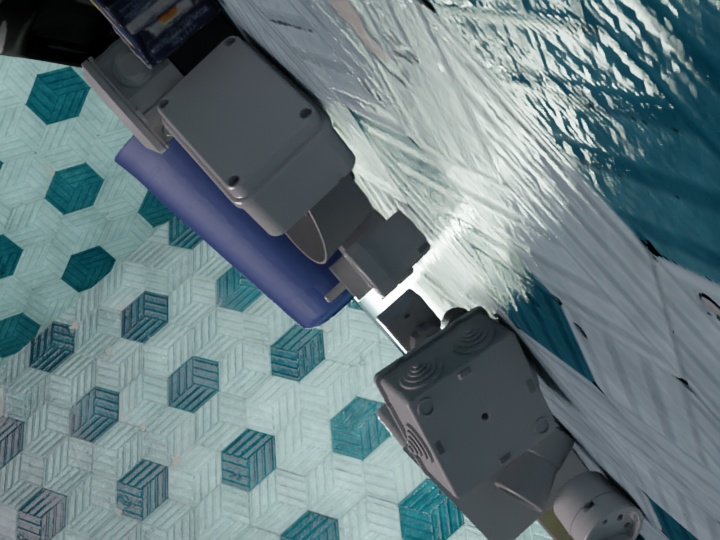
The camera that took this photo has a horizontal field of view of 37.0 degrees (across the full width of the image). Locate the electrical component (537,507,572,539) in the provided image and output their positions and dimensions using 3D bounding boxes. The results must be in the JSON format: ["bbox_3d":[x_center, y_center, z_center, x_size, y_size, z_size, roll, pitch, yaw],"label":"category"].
[{"bbox_3d":[0.224,0.256,1.044,0.108,0.060,0.108,48,177,3],"label":"electrical component"}]

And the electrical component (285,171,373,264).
[{"bbox_3d":[-0.039,-0.059,0.766,0.099,0.064,0.099,48,177,3],"label":"electrical component"}]

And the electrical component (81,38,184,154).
[{"bbox_3d":[-0.148,-0.123,0.737,0.080,0.051,0.080,48,177,3],"label":"electrical component"}]

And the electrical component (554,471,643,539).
[{"bbox_3d":[0.185,0.191,0.842,0.055,0.055,0.047,51,180,-40],"label":"electrical component"}]

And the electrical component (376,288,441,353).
[{"bbox_3d":[0.067,0.069,1.064,0.083,0.047,0.076,49,177,-18],"label":"electrical component"}]

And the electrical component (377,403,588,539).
[{"bbox_3d":[0.104,0.144,0.903,0.186,0.105,0.060,51,177,-41],"label":"electrical component"}]

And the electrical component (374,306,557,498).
[{"bbox_3d":[0.070,0.086,0.697,0.099,0.100,0.048,63,167,-25],"label":"electrical component"}]

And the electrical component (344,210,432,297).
[{"bbox_3d":[0.019,-0.011,0.704,0.040,0.046,0.040,48,177,3],"label":"electrical component"}]

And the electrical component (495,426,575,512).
[{"bbox_3d":[0.142,0.153,0.856,0.044,0.065,0.044,30,169,6],"label":"electrical component"}]

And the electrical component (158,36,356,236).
[{"bbox_3d":[-0.067,-0.087,0.684,0.113,0.078,0.057,46,180,37],"label":"electrical component"}]

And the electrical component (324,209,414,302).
[{"bbox_3d":[0.000,0.000,0.870,0.052,0.074,0.138,48,177,8],"label":"electrical component"}]
